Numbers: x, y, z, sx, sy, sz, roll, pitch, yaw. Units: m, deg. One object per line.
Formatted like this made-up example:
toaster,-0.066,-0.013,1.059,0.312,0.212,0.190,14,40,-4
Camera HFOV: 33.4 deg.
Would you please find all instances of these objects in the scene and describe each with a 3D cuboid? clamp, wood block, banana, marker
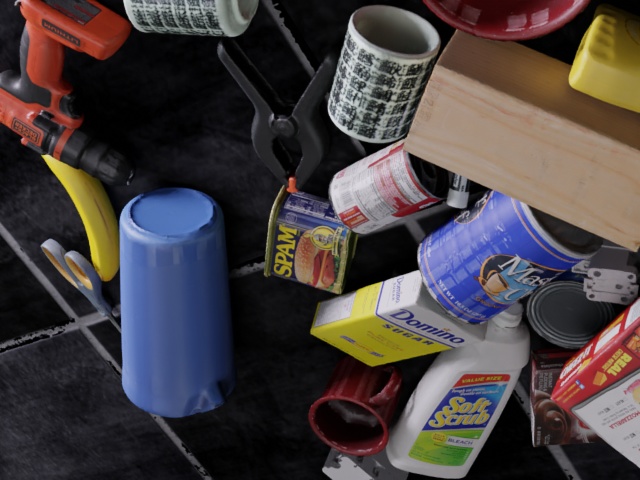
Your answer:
clamp,-0.022,-0.121,1.016,0.120,0.039,0.171,5,134,27
wood block,0.185,-0.086,0.872,0.206,0.090,0.090,24,130,6
banana,-0.259,-0.032,1.199,0.070,0.037,0.198,13,133,45
marker,0.133,-0.089,0.955,0.020,0.020,0.121,13,107,14

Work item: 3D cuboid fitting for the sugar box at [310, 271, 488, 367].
sugar box,0.079,0.083,1.090,0.093,0.048,0.177,30,153,-26

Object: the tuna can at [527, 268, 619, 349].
tuna can,0.248,0.064,1.045,0.086,0.033,0.086,13,131,15

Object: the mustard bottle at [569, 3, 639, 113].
mustard bottle,0.295,-0.120,0.832,0.191,0.096,0.058,23,130,6

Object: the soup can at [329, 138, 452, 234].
soup can,0.067,-0.052,1.010,0.102,0.068,0.068,-25,113,38

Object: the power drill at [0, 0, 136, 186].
power drill,-0.251,-0.154,1.078,0.184,0.057,0.188,30,133,-1

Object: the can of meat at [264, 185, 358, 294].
can of meat,-0.007,0.001,1.096,0.084,0.057,0.102,16,132,8

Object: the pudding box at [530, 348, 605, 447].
pudding box,0.262,0.160,1.097,0.090,0.039,0.113,-4,128,4

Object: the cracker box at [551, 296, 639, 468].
cracker box,0.341,0.144,0.942,0.214,0.072,0.164,37,130,2

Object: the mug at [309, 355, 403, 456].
mug,0.051,0.176,1.192,0.093,0.081,0.117,39,132,-9

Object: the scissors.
scissors,-0.257,0.076,1.277,0.201,0.016,0.096,51,155,-19

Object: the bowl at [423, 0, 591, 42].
bowl,0.147,-0.239,0.831,0.162,0.055,0.162,13,131,15

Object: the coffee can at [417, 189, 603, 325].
coffee can,0.173,0.002,0.983,0.102,0.102,0.141,41,132,-11

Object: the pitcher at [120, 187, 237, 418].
pitcher,-0.165,0.062,1.179,0.149,0.145,0.243,6,126,4

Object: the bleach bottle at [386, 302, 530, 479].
bleach bottle,0.152,0.154,1.138,0.102,0.068,0.251,12,131,-6
